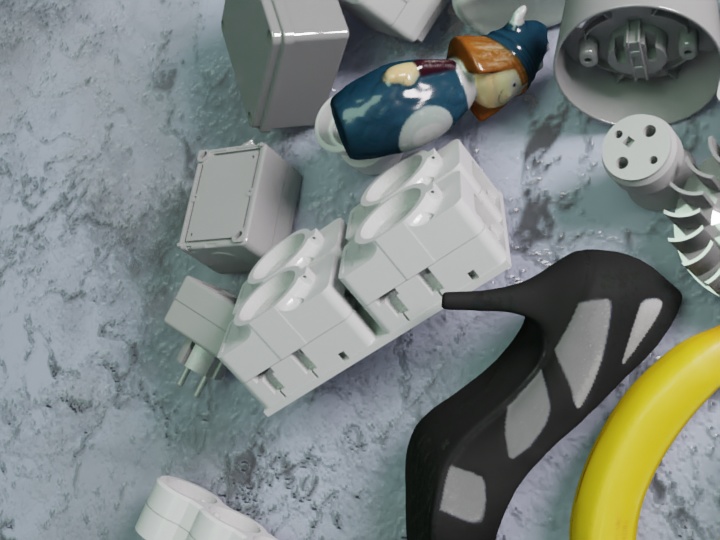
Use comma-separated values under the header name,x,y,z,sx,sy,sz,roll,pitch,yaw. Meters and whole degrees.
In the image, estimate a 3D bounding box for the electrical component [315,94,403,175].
name,x,y,z,sx,sy,sz,roll,pitch,yaw
electrical component,0.001,-0.095,0.756,0.045,0.055,0.045,-9,71,29

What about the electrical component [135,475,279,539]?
name,x,y,z,sx,sy,sz,roll,pitch,yaw
electrical component,-0.100,0.203,0.730,0.138,0.052,0.073,24,88,34

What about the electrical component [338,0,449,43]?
name,x,y,z,sx,sy,sz,roll,pitch,yaw
electrical component,0.021,-0.205,0.767,0.061,0.061,0.096,-57,27,5

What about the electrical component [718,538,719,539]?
name,x,y,z,sx,sy,sz,roll,pitch,yaw
electrical component,0.197,0.168,0.565,0.043,0.043,0.081,24,89,34

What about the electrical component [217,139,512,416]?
name,x,y,z,sx,sy,sz,roll,pitch,yaw
electrical component,0.000,0.000,0.692,0.186,0.060,0.105,-33,20,19

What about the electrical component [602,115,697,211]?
name,x,y,z,sx,sy,sz,roll,pitch,yaw
electrical component,0.173,-0.064,0.642,0.045,0.055,0.045,-9,71,29

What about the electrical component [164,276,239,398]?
name,x,y,z,sx,sy,sz,roll,pitch,yaw
electrical component,-0.109,0.055,0.783,0.066,0.047,0.076,28,91,35

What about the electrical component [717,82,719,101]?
name,x,y,z,sx,sy,sz,roll,pitch,yaw
electrical component,0.300,-0.127,0.580,0.186,0.060,0.105,9,80,33

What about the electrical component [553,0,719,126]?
name,x,y,z,sx,sy,sz,roll,pitch,yaw
electrical component,0.167,-0.136,0.645,0.099,0.099,0.064,-4,67,30

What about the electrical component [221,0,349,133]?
name,x,y,z,sx,sy,sz,roll,pitch,yaw
electrical component,-0.057,-0.175,0.782,0.108,0.056,0.108,115,142,-57

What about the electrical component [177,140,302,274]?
name,x,y,z,sx,sy,sz,roll,pitch,yaw
electrical component,-0.084,-0.049,0.795,0.062,0.061,0.096,-3,66,31
